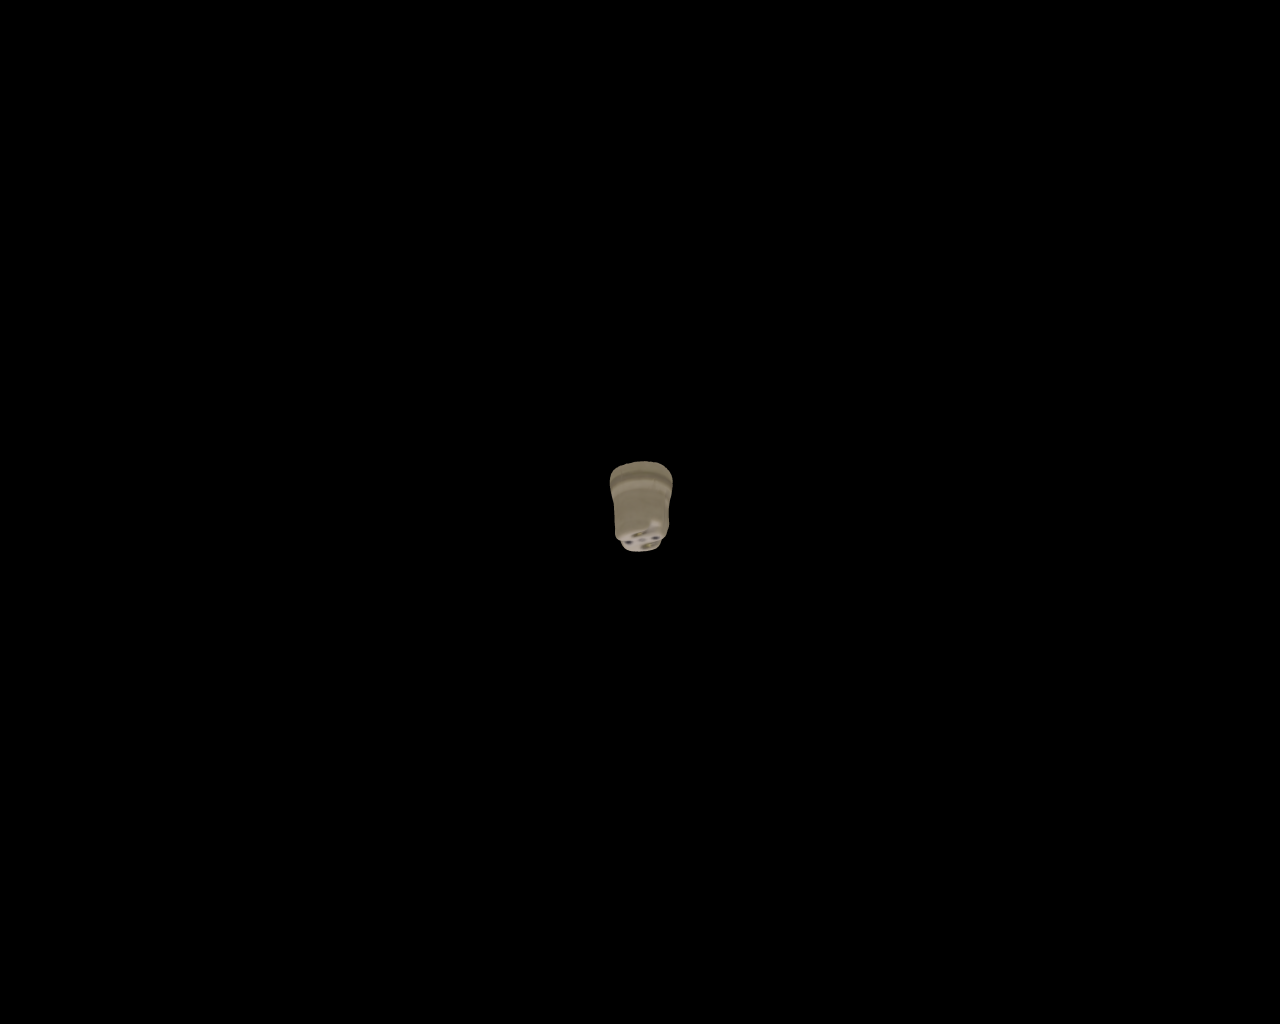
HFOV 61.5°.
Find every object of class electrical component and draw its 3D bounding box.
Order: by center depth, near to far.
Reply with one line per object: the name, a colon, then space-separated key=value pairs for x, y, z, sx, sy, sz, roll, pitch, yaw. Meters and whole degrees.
electrical component: x=0.001 y=-0.003 z=0.650 sx=0.040 sy=0.046 sz=0.040 roll=0 pitch=-26 yaw=0
